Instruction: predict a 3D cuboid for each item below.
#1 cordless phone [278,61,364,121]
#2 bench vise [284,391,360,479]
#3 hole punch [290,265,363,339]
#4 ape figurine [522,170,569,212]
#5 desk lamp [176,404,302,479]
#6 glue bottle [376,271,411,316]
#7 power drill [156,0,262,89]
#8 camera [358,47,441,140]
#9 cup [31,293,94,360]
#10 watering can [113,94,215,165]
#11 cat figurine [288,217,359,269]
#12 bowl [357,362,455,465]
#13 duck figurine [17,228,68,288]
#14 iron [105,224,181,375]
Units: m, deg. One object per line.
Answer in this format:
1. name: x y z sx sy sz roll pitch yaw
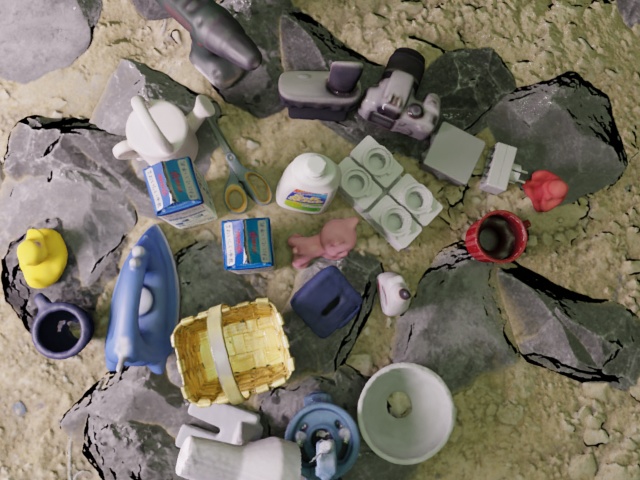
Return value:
1. cordless phone: 0.003 -0.273 0.976 0.147 0.185 0.094 -2 84 -4
2. bench vise: 0.018 0.355 0.899 0.121 0.219 0.207 -21 86 -5
3. hole punch: 0.014 0.107 0.988 0.109 0.091 0.101 -44 88 -7
4. ape figurine: 0.415 -0.089 1.034 0.076 0.092 0.078 14 84 -2
5. desk lamp: -0.134 0.339 0.894 0.203 0.213 0.118 21 83 -1
6. glue bottle: 0.128 0.090 0.956 0.037 0.173 0.078 -15 85 -5
7. power drill: -0.179 -0.336 0.958 0.229 0.208 0.076 43 83 1
8. camera: 0.157 -0.270 1.029 0.143 0.100 0.137 21 83 -1
9. cup: -0.423 0.139 0.953 0.092 0.095 0.118 -37 88 -6
10. watering can: -0.260 -0.185 0.945 0.101 0.194 0.173 40 83 1
11. cat figurine: 0.009 0.004 0.984 0.128 0.117 0.067 -17 86 -5
12. bowl: 0.142 0.293 0.987 0.167 0.074 0.167 0 84 -4
13. duck figurine: -0.477 0.029 0.964 0.077 0.086 0.105 4 84 -3
14. iron: -0.299 0.093 0.942 0.118 0.141 0.258 4 84 -3
